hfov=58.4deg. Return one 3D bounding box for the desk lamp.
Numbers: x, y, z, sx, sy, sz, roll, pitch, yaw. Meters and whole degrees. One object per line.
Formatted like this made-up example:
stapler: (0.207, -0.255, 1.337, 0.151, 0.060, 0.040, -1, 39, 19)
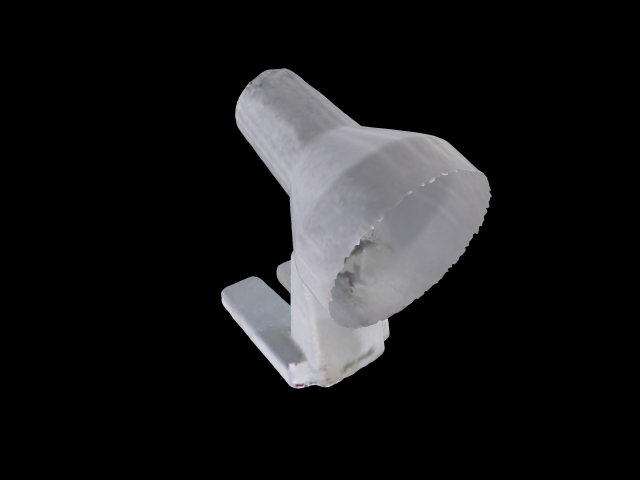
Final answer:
desk lamp: (0.004, 0.001, 0.400, 0.118, 0.214, 0.202, -22, 39, -29)
